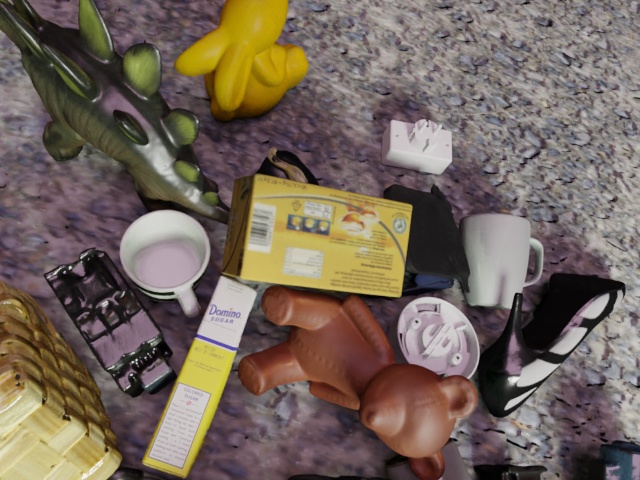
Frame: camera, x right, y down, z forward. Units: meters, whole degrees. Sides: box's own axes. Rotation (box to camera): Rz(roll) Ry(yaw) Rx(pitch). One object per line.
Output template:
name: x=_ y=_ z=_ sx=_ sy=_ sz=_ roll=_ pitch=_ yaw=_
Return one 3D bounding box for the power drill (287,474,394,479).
power drill: x=0.072 y=0.316 z=0.469 sx=0.232 sy=0.086 sz=0.207 roll=-9 pitch=75 yaw=27

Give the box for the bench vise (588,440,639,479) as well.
bench vise: x=0.356 y=0.325 z=0.531 sx=0.241 sy=0.128 sz=0.223 roll=10 pitch=66 yaw=-1

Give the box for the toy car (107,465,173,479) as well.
toy car: x=-0.136 y=0.253 z=0.485 sx=0.202 sy=0.056 sz=0.073 roll=15 pitch=63 yaw=-9

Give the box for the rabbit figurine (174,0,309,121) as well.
rabbit figurine: x=-0.092 y=-0.226 z=0.624 sx=0.122 sy=0.173 sz=0.162 roll=42 pitch=62 yaw=1

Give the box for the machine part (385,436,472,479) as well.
machine part: x=0.130 y=0.286 z=0.519 sx=0.079 sy=0.079 sz=0.243 roll=-19 pitch=74 yaw=-19

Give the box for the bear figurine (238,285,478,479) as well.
bear figurine: x=0.033 y=0.134 z=0.504 sx=0.132 sy=0.120 sz=0.196 roll=3 pitch=26 yaw=-43

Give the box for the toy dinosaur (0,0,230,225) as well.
toy dinosaur: x=-0.233 y=-0.152 z=0.549 sx=0.471 sy=0.198 sz=0.105 roll=35 pitch=62 yaw=1

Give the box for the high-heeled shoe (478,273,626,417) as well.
high-heeled shoe: x=0.284 y=0.120 z=0.635 sx=0.249 sy=0.086 sz=0.145 roll=-3 pitch=102 yaw=-31

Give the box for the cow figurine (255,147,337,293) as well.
cow figurine: x=-0.013 y=-0.023 z=0.601 sx=0.068 sy=0.098 sz=0.167 roll=-32 pitch=78 yaw=-28

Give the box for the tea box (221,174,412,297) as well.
tea box: x=-0.001 y=-0.002 z=0.523 sx=0.169 sy=0.068 sz=0.098 roll=11 pitch=87 yaw=-26

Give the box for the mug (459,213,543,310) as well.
mug: x=0.216 y=0.031 z=0.646 sx=0.109 sy=0.081 sz=0.107 roll=12 pitch=79 yaw=-20

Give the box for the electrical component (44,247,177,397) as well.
electrical component: x=-0.188 y=0.084 z=0.508 sx=0.058 sy=0.115 sz=0.134 roll=-35 pitch=80 yaw=-18

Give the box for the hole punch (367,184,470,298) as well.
hole punch: x=0.103 y=0.007 z=0.630 sx=0.116 sy=0.092 sz=0.142 roll=7 pitch=58 yaw=-36

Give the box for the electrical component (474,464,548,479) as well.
electrical component: x=0.198 y=0.287 z=0.537 sx=0.048 sy=0.075 sz=0.119 roll=5 pitch=70 yaw=-12
